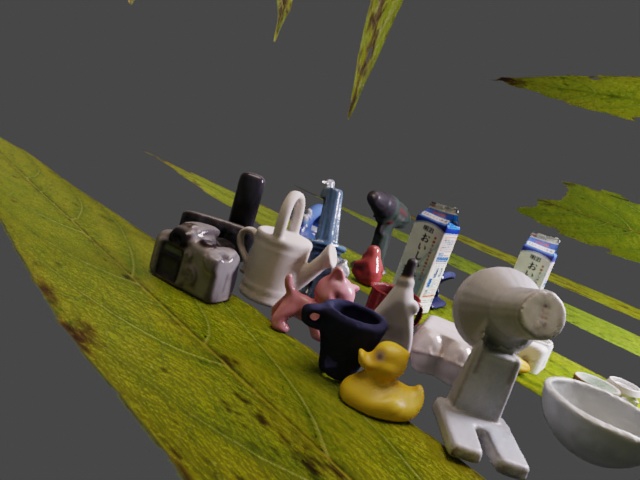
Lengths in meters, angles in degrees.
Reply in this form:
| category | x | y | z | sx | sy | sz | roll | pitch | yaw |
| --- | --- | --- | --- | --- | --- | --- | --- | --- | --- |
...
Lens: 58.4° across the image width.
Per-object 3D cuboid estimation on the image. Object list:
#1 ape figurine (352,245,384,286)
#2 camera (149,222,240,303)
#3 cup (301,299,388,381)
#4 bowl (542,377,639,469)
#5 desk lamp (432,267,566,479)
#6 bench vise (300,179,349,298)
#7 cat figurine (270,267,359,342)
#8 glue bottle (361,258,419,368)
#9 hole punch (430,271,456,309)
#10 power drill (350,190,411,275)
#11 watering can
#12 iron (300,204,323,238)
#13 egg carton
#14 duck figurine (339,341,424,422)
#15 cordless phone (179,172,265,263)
| category | x | y | z | sx | sy | sz | roll | pitch | yaw |
| --- | --- | --- | --- | --- | --- | --- | --- | --- | --- |
| ape figurine | 0.117 | 0.056 | 1.326 | 0.078 | 0.092 | 0.076 | 17 | 11 | -10 |
| camera | -0.182 | 0.027 | 0.945 | 0.142 | 0.101 | 0.137 | 24 | 12 | 27 |
| cup | 0.022 | 0.135 | 0.760 | 0.118 | 0.095 | 0.091 | 15 | 11 | -18 |
| bowl | 0.376 | 0.259 | 0.782 | 0.167 | 0.075 | 0.167 | 18 | 11 | -3 |
| desk lamp | 0.228 | 0.147 | 0.724 | 0.118 | 0.213 | 0.203 | 18 | 11 | -2 |
| bench vise | 0.019 | 0.005 | 1.072 | 0.122 | 0.220 | 0.206 | 8 | 15 | -43 |
| cat figurine | -0.002 | 0.090 | 0.885 | 0.128 | 0.118 | 0.067 | 16 | 11 | -13 |
| glue bottle | 0.108 | 0.108 | 0.828 | 0.078 | 0.173 | 0.037 | 18 | 11 | -1 |
| hole punch | 0.247 | 0.101 | 1.325 | 0.100 | 0.091 | 0.109 | 24 | 12 | 29 |
| power drill | 0.152 | -0.019 | 1.451 | 0.075 | 0.208 | 0.230 | 24 | 12 | 27 |
| watering can | -0.057 | 0.012 | 0.978 | 0.173 | 0.194 | 0.101 | 17 | 11 | -7 |
| iron | -0.025 | -0.023 | 1.357 | 0.118 | 0.141 | 0.259 | 21 | 11 | 12 |
| egg carton | 0.201 | 0.175 | 0.926 | 0.107 | 0.069 | 0.151 | 21 | 11 | 15 |
| duck figurine | 0.085 | 0.170 | 0.711 | 0.104 | 0.086 | 0.077 | 18 | 11 | -3 |
| cordless phone | -0.188 | -0.053 | 1.111 | 0.148 | 0.185 | 0.094 | 17 | 11 | -8 |
